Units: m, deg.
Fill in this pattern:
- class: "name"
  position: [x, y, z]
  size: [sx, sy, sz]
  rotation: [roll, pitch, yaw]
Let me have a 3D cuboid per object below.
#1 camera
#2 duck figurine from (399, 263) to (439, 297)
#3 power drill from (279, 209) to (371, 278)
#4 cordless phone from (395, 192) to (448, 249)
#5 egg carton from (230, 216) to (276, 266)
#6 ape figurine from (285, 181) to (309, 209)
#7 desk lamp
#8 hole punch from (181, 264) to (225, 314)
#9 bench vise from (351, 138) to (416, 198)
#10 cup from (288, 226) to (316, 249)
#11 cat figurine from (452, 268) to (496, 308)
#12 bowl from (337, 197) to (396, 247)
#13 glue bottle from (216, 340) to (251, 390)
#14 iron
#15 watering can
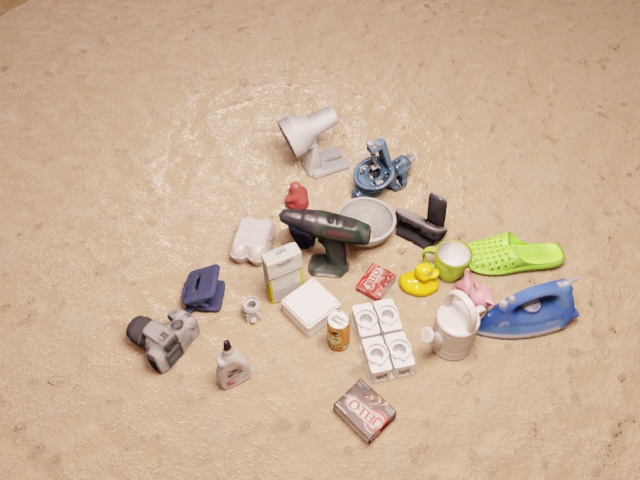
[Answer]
- class: "camera"
  position: [-0.383, 0.218, 1.363]
  size: [0.136, 0.101, 0.143]
  rotation: [25, 55, 20]
- class: "duck figurine"
  position: [0.257, 0.093, 1.469]
  size: [0.104, 0.086, 0.077]
  rotation: [1, 50, 2]
- class: "power drill"
  position: [0.013, 0.005, 1.466]
  size: [0.229, 0.208, 0.075]
  rotation: [3, 50, 4]
- class: "cordless phone"
  position: [0.277, -0.077, 1.547]
  size: [0.147, 0.185, 0.094]
  rotation: [25, 55, 20]
- class: "egg carton"
  position: [-0.181, 0.000, 1.563]
  size: [0.107, 0.069, 0.150]
  rotation: [6, 50, 6]
- class: "ape figurine"
  position: [-0.067, -0.133, 1.659]
  size: [0.078, 0.092, 0.076]
  rotation: [-24, 54, -18]
- class: "desk lamp"
  position: [-0.019, -0.295, 1.715]
  size: [0.203, 0.214, 0.117]
  rotation: [-20, 52, -15]
- class: "hole punch"
  position: [-0.298, 0.122, 1.449]
  size: [0.101, 0.091, 0.108]
  rotation: [0, 50, 1]
- class: "bench vise"
  position: [0.178, -0.225, 1.650]
  size: [0.121, 0.220, 0.208]
  rotation: [33, 58, 25]
- class: "cup"
  position: [-0.036, -0.011, 1.555]
  size: [0.092, 0.095, 0.117]
  rotation: [-15, 51, -11]
- class: "cat figurine"
  position: [0.382, 0.129, 1.418]
  size: [0.067, 0.118, 0.127]
  rotation: [-9, 51, -7]
- class: "bowl"
  position: [0.126, -0.037, 1.588]
  size: [0.167, 0.075, 0.167]
  rotation: [0, 50, 1]
- class: "glue bottle"
  position: [-0.198, 0.270, 1.270]
  size: [0.078, 0.173, 0.037]
  rotation: [-26, 54, -19]
- class: "iron"
  position: [0.498, 0.156, 1.377]
  size: [0.258, 0.141, 0.118]
  rotation: [-14, 51, -10]
- class: "watering can"
  position: [0.310, 0.193, 1.314]
  size: [0.100, 0.194, 0.173]
  rotation: [31, 57, 24]
